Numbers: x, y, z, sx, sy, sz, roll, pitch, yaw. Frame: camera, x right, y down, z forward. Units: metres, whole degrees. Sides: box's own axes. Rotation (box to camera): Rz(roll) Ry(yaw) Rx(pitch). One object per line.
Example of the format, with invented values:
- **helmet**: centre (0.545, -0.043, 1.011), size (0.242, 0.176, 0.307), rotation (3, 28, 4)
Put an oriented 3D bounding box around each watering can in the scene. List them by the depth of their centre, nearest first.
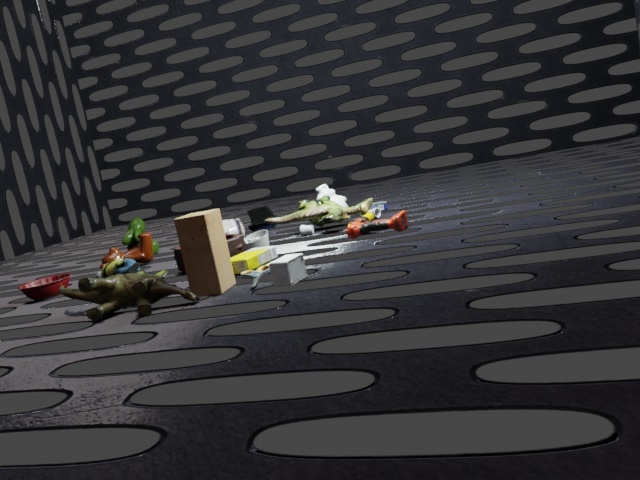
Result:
- **watering can**: centre (-0.424, -0.026, 2.093), size (0.225, 0.103, 0.349), rotation (-13, 10, -17)

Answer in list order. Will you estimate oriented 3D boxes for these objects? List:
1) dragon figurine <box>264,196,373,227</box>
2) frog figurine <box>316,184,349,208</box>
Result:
- **dragon figurine**: centre (0.006, -0.098, 1.954), size (0.412, 0.121, 0.243), rotation (-14, 8, -14)
- **frog figurine**: centre (0.052, -0.159, 2.160), size (0.138, 0.158, 0.123), rotation (-15, 11, -28)
